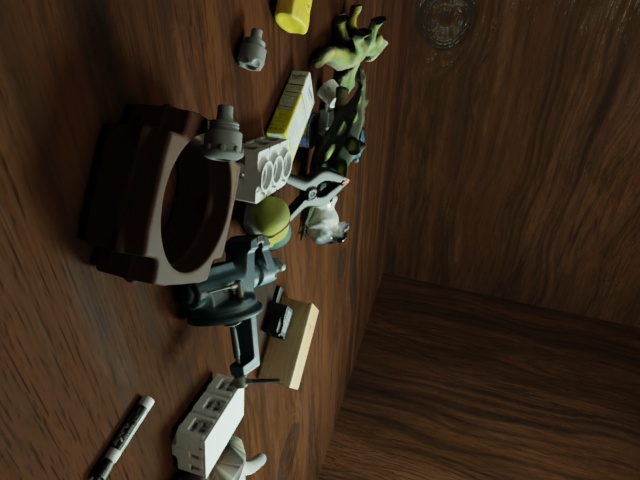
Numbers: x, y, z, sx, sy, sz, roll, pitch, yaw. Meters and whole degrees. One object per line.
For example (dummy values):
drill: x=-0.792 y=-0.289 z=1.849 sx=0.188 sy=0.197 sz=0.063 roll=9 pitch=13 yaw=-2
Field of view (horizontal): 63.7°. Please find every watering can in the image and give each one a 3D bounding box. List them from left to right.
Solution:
watering can: x=-0.183 y=0.469 z=0.985 sx=0.353 sy=0.104 sz=0.221 roll=-48 pitch=146 yaw=-63

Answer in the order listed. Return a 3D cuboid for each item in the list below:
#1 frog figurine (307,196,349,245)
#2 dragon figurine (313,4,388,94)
frog figurine: x=0.004 y=-0.071 z=1.415 sx=0.158 sy=0.121 sz=0.140 roll=58 pitch=39 yaw=-15
dragon figurine: x=0.076 y=-0.465 z=1.362 sx=0.418 sy=0.123 sz=0.237 roll=-50 pitch=159 yaw=-35
